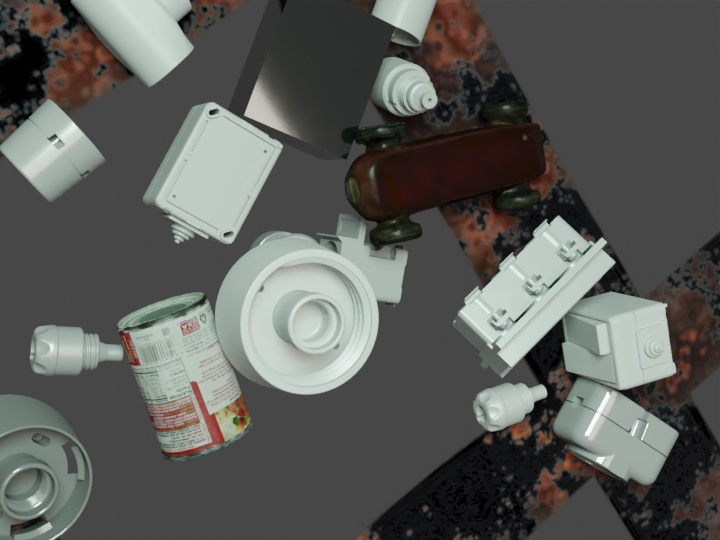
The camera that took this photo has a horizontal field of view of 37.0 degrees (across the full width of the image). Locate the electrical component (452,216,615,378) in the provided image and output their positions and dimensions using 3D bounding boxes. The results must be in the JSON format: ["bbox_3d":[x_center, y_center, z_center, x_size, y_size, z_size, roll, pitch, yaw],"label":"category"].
[{"bbox_3d":[0.136,0.019,0.863,0.121,0.078,0.063,-43,80,-13],"label":"electrical component"}]

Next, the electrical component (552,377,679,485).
[{"bbox_3d":[0.215,0.140,0.915,0.095,0.054,0.059,33,82,-21],"label":"electrical component"}]

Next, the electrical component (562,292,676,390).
[{"bbox_3d":[0.211,0.059,0.883,0.061,0.096,0.061,-14,100,-18],"label":"electrical component"}]

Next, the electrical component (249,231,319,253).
[{"bbox_3d":[-0.055,-0.006,0.790,0.045,0.055,0.045,-2,95,-22],"label":"electrical component"}]

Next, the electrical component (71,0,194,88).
[{"bbox_3d":[-0.144,-0.181,0.745,0.079,0.043,0.077,-46,109,-12],"label":"electrical component"}]

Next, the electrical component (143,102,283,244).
[{"bbox_3d":[-0.109,-0.062,0.760,0.062,0.061,0.096,30,83,-22],"label":"electrical component"}]

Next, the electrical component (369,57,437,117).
[{"bbox_3d":[0.035,-0.135,0.807,0.040,0.078,0.040,-9,113,-21],"label":"electrical component"}]

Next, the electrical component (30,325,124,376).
[{"bbox_3d":[-0.197,0.057,0.749,0.061,0.035,0.035,5,93,-26],"label":"electrical component"}]

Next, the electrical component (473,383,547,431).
[{"bbox_3d":[0.126,0.109,0.886,0.061,0.035,0.035,-17,101,-22],"label":"electrical component"}]

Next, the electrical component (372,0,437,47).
[{"bbox_3d":[0.040,-0.216,0.817,0.043,0.043,0.081,21,86,-22],"label":"electrical component"}]

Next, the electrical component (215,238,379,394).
[{"bbox_3d":[-0.039,0.033,0.736,0.108,0.060,0.108,-2,95,-22],"label":"electrical component"}]

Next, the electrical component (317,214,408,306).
[{"bbox_3d":[0.000,0.000,0.821,0.064,0.042,0.081,9,92,-24],"label":"electrical component"}]

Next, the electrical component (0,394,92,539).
[{"bbox_3d":[-0.237,0.140,0.737,0.099,0.064,0.099,-9,107,-32],"label":"electrical component"}]

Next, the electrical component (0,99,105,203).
[{"bbox_3d":[-0.208,-0.079,0.723,0.047,0.055,0.055,-43,109,-9],"label":"electrical component"}]
